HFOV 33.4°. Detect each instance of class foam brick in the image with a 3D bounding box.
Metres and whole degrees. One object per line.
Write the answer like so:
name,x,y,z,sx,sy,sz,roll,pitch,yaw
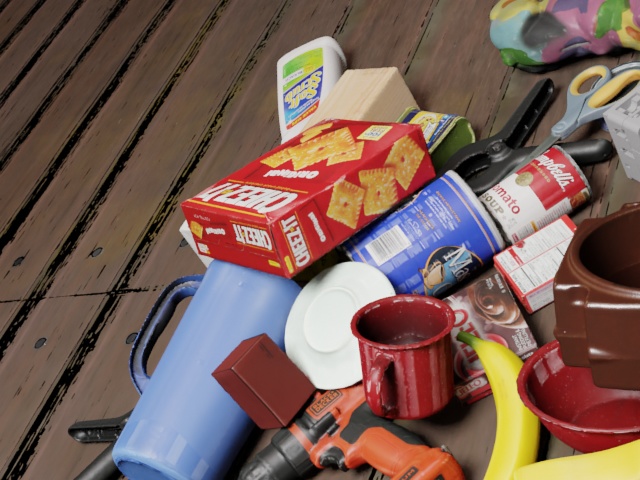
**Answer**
foam brick,-0.054,0.136,1.025,0.053,0.078,0.051,-46,9,-30

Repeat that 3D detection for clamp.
clamp,0.213,-0.089,1.194,0.210,0.036,0.165,-35,36,0
clamp,-0.206,0.218,1.155,0.171,0.039,0.120,-24,36,13

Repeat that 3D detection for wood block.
wood block,0.032,-0.111,1.318,0.090,0.090,0.206,5,50,43

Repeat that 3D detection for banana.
banana,0.155,0.167,0.915,0.070,0.037,0.197,-10,54,19

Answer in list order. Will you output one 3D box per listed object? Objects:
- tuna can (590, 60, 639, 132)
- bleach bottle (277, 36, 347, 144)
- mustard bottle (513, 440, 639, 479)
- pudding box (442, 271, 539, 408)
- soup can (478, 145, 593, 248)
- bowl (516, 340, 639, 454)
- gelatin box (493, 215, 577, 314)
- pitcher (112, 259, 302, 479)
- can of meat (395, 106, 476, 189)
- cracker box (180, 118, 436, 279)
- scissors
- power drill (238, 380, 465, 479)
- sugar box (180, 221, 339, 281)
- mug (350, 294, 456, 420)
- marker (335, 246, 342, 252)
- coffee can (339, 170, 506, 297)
tuna can,0.341,-0.158,1.174,0.086,0.033,0.086,-23,38,19
bleach bottle,-0.006,-0.177,1.455,0.103,0.068,0.251,-23,38,14
mustard bottle,0.247,0.183,0.785,0.192,0.096,0.058,-19,38,20
pudding box,0.154,0.094,1.018,0.090,0.039,0.113,-28,36,8
soup can,0.220,-0.042,1.105,0.102,0.068,0.068,-34,35,0
bowl,0.243,0.130,0.864,0.162,0.055,0.162,-11,22,4
gelatin box,0.225,0.024,1.053,0.089,0.030,0.073,-31,36,3
pitcher,-0.118,0.143,1.100,0.149,0.145,0.242,-24,32,55
can of meat,0.124,-0.108,1.272,0.084,0.057,0.102,15,57,45
cracker box,-0.013,-0.052,1.108,0.213,0.072,0.164,-33,27,-30
scissors,0.261,-0.131,1.164,0.202,0.016,0.096,-32,33,3
power drill,0.028,0.207,0.966,0.184,0.057,0.188,-41,35,-11
sugar box,-0.074,0.005,1.261,0.177,0.093,0.048,-3,44,37
mug,0.072,0.111,0.939,0.093,0.081,0.117,5,28,25
marker,-0.008,0.002,1.277,0.121,0.020,0.020,5,50,42
coffee can,0.106,0.009,1.104,0.140,0.102,0.103,-34,35,0
